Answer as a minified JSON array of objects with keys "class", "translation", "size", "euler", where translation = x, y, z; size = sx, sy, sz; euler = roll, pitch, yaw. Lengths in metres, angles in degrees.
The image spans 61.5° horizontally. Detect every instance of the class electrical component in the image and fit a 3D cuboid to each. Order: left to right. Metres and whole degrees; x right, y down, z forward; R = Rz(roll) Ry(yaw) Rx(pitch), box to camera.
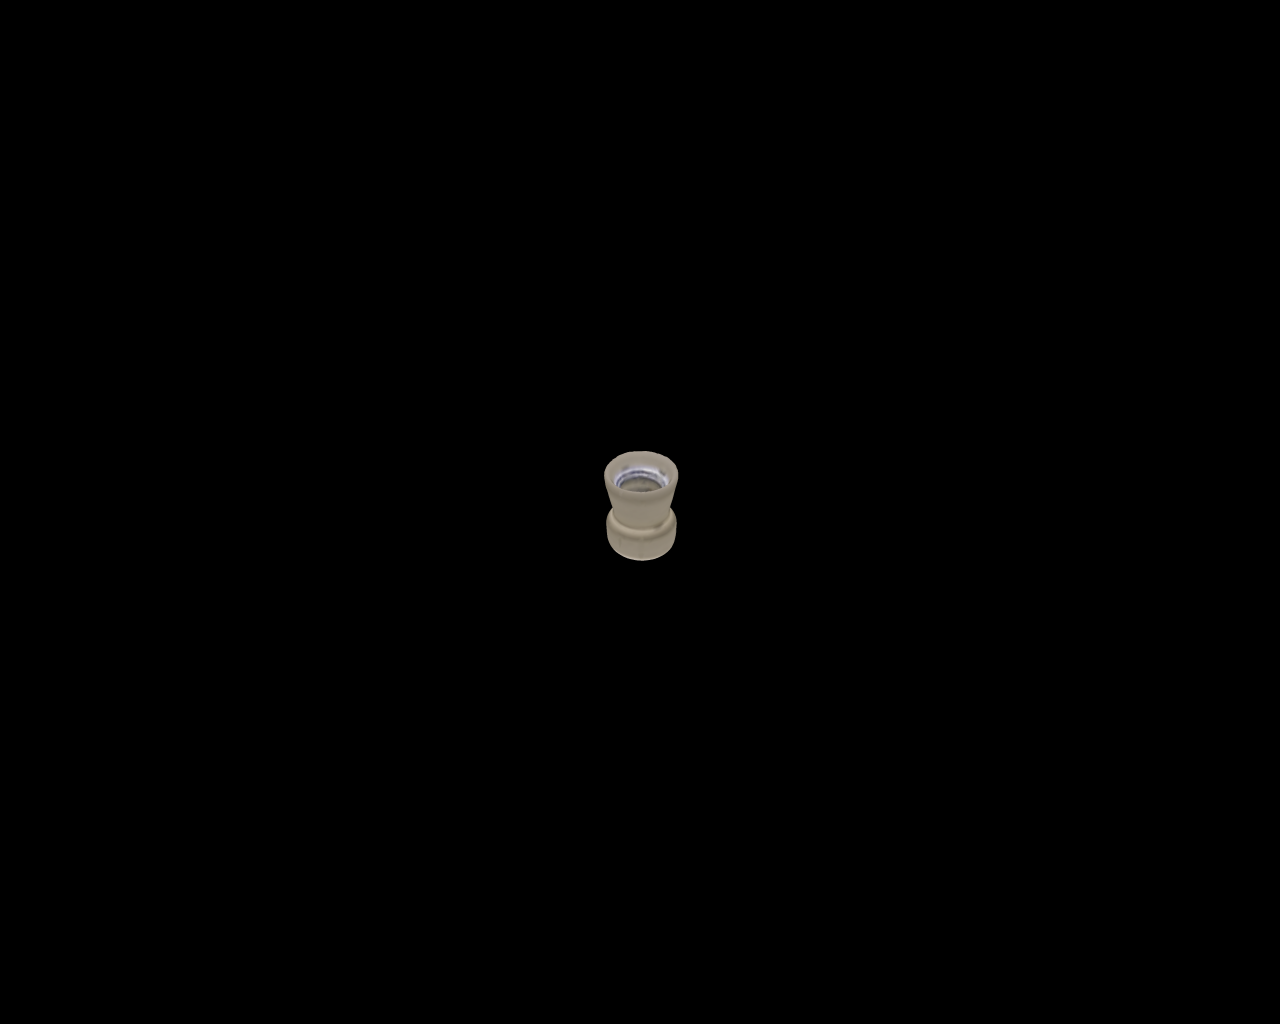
[{"class":"electrical component","translation":[0.001,-0.003,0.650],"size":[0.045,0.055,0.045],"euler":[0,38,0]}]
